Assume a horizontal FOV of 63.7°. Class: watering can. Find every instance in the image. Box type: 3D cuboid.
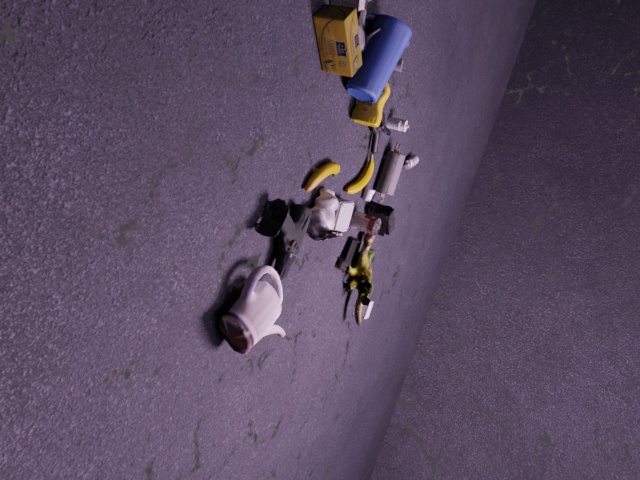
[{"bbox_3d":[-0.171,0.227,1.442,0.229,0.104,0.339,-48,147,-37],"label":"watering can"}]

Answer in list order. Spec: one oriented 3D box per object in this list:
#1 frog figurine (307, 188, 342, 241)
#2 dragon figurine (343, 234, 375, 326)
[{"bbox_3d":[0.005,-0.082,1.621,0.137,0.121,0.161,1,71,-55],"label":"frog figurine"},{"bbox_3d":[0.192,0.139,2.129,0.248,0.122,0.400,-55,153,-45],"label":"dragon figurine"}]
